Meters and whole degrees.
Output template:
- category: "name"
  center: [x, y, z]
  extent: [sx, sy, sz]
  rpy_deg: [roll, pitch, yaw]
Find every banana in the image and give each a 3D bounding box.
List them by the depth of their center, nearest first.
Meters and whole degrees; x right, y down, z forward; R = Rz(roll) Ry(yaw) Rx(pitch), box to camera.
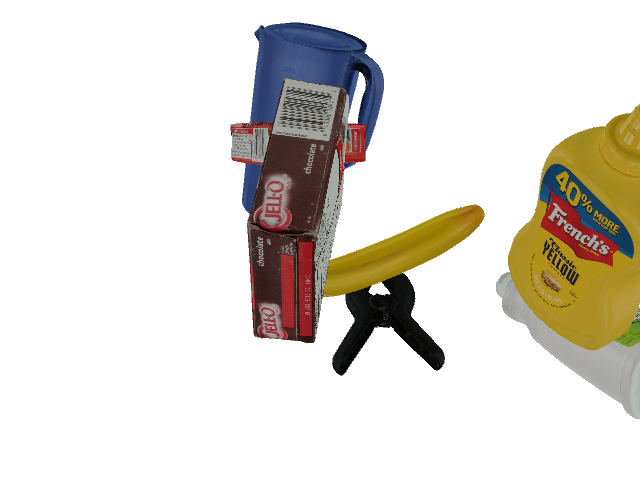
- category: "banana"
  center: [0.061, 0.016, 0.990]
  extent: [0.198, 0.037, 0.069]
  rpy_deg: [-22, -7, 9]

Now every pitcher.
- category: "pitcher"
  center: [-0.020, -0.141, 1.331]
  extent: [0.144, 0.243, 0.149]
  rpy_deg: [4, 23, -15]

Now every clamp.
- category: "clamp"
  center: [0.079, 0.084, 1.194]
  extent: [0.120, 0.171, 0.039]
  rpy_deg: [7, -43, 0]

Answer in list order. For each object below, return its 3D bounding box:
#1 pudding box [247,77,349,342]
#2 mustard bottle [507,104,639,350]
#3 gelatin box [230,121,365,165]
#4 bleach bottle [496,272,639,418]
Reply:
- category: "pudding box"
  center: [-0.011, -0.016, 0.569]
  extent: [0.039, 0.113, 0.090]
  rpy_deg: [9, -41, 5]
- category: "mustard bottle"
  center: [0.180, -0.015, 0.682]
  extent: [0.058, 0.096, 0.192]
  rpy_deg: [-25, -30, -23]
- category: "gelatin box"
  center: [-0.018, -0.071, 0.770]
  extent: [0.073, 0.030, 0.089]
  rpy_deg: [-3, 8, -22]
- category: "bleach bottle"
  center: [0.253, 0.085, 1.045]
  extent: [0.102, 0.068, 0.251]
  rpy_deg: [-15, 24, -25]
